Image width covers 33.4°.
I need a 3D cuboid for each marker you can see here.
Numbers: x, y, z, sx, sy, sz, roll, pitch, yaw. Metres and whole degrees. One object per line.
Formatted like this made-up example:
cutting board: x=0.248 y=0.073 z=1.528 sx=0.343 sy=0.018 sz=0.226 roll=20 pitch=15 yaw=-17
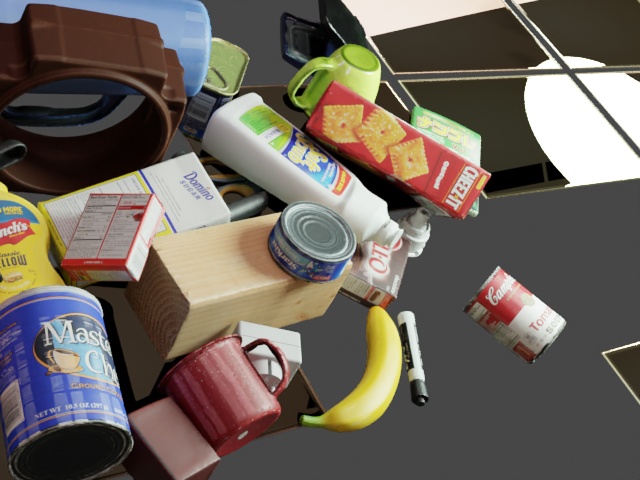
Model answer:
marker: x=0.102 y=0.130 z=1.167 sx=0.020 sy=0.020 sz=0.121 roll=13 pitch=43 yaw=-19

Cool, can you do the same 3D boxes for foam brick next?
foam brick: x=-0.137 y=0.188 z=0.940 sx=0.051 sy=0.053 sz=0.078 roll=-24 pitch=65 yaw=-44

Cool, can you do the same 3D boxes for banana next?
banana: x=0.050 y=0.140 z=1.112 sx=0.069 sy=0.037 sz=0.197 roll=36 pitch=40 yaw=2

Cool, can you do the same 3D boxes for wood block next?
wood block: x=-0.081 y=0.041 z=1.094 sx=0.205 sy=0.090 sz=0.091 roll=-13 pitch=55 yaw=-39

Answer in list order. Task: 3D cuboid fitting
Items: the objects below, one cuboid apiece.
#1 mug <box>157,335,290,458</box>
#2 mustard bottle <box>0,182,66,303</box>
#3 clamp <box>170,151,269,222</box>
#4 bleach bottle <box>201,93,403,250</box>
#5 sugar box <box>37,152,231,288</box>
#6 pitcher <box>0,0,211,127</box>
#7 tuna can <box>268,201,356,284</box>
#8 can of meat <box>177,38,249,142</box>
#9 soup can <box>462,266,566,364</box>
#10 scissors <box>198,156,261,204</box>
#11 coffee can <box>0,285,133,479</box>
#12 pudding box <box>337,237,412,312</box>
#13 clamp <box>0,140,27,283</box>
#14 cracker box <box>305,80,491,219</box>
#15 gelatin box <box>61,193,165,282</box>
mug: x=-0.080 y=0.140 z=0.983 sx=0.117 sy=0.093 sz=0.081 roll=-36 pitch=72 yaw=-1
mustard bottle: x=-0.303 y=0.010 z=1.014 sx=0.096 sy=0.058 sz=0.192 roll=-10 pitch=53 yaw=-22
clamp: x=-0.125 y=-0.020 z=1.161 sx=0.120 sy=0.039 sz=0.171 roll=16 pitch=49 yaw=-1
bleach bottle: x=-0.011 y=-0.072 z=1.229 sx=0.251 sy=0.068 sz=0.102 roll=35 pitch=34 yaw=14
sugar box: x=-0.189 y=-0.021 z=1.091 sx=0.176 sy=0.048 sz=0.093 roll=-19 pitch=60 yaw=-25
pitcher: x=-0.249 y=-0.208 z=1.157 sx=0.242 sy=0.149 sz=0.145 roll=2 pitch=76 yaw=-22
tuna can: x=-0.007 y=0.001 z=1.081 sx=0.086 sy=0.034 sz=0.086 roll=17 pitch=41 yaw=-15
can of meat: x=-0.133 y=-0.180 z=1.290 sx=0.057 sy=0.084 sz=0.102 roll=23 pitch=41 yaw=-10
soup can: x=0.227 y=0.089 z=1.248 sx=0.102 sy=0.069 sz=0.068 roll=40 pitch=41 yaw=9
scissors: x=-0.059 y=-0.065 z=1.271 sx=0.201 sy=0.016 sz=0.096 roll=2 pitch=49 yaw=-29
coffee can: x=-0.224 y=0.124 z=0.912 sx=0.102 sy=0.103 sz=0.140 roll=2 pitch=48 yaw=-30
pudding box: x=0.051 y=0.023 z=1.229 sx=0.090 sy=0.039 sz=0.113 roll=27 pitch=40 yaw=-4
clamp: x=-0.377 y=-0.037 z=0.987 sx=0.210 sy=0.036 sz=0.164 roll=7 pitch=52 yaw=0
cracker box: x=0.085 y=-0.105 z=1.293 sx=0.213 sy=0.072 sz=0.164 roll=31 pitch=2 yaw=-4
gelatin box: x=-0.195 y=-0.003 z=1.014 sx=0.073 sy=0.030 sz=0.089 roll=0 pitch=54 yaw=22
